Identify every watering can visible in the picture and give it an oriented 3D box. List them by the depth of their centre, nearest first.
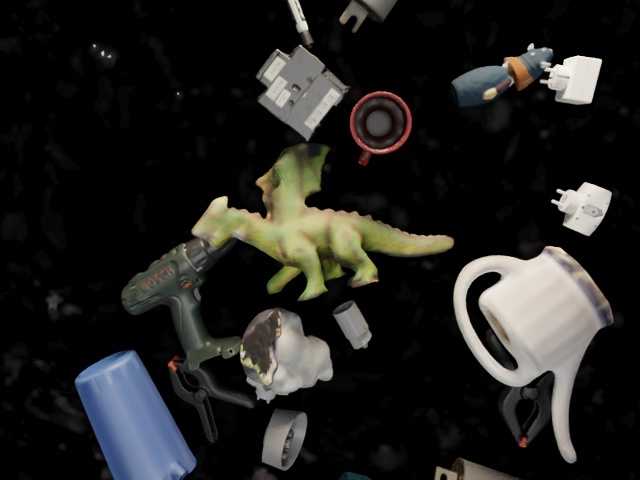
[{"bbox_3d":[0.368,0.161,0.828,0.224,0.348,0.104,-36,-1,0],"label":"watering can"}]

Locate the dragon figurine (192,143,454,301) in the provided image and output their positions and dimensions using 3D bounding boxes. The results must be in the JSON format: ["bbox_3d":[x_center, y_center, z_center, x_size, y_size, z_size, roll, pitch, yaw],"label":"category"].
[{"bbox_3d":[0.003,-0.042,0.839,0.411,0.242,0.122,-16,4,-11],"label":"dragon figurine"}]

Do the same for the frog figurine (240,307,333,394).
[{"bbox_3d":[-0.052,0.190,0.879,0.121,0.140,0.158,-23,-30,31],"label":"frog figurine"}]
